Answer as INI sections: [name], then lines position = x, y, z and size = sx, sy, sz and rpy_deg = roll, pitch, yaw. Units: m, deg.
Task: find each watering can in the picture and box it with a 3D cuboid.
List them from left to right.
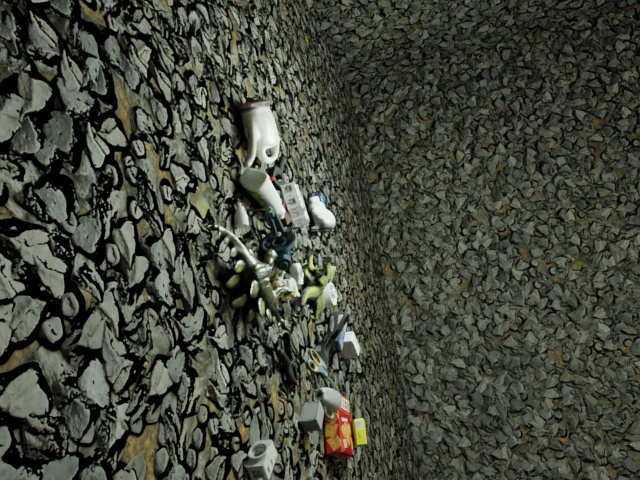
[watering can]
position = -0.210, -0.360, 1.730
size = 0.352, 0.103, 0.222
rpy_deg = -53, 128, -70

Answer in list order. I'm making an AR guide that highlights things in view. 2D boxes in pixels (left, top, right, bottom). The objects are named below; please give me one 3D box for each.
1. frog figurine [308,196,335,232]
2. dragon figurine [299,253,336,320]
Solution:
[frog figurine]
position = 0.007, -0.115, 2.286
size = 0.137, 0.122, 0.160
rpy_deg = 4, 85, -55
[dragon figurine]
position = -0.007, 0.205, 2.035
size = 0.419, 0.122, 0.238
rpy_deg = -63, 147, -54
